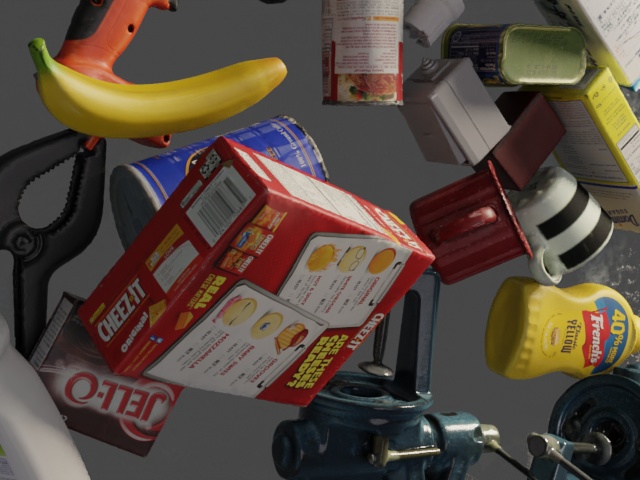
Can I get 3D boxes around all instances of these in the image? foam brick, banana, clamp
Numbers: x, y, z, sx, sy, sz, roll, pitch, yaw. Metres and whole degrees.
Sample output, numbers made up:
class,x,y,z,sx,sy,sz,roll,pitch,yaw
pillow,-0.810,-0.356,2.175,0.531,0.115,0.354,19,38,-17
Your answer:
class,x,y,z,sx,sy,sz,roll,pitch,yaw
foam brick,0.177,-0.092,0.983,0.051,0.053,0.078,46,76,-27
banana,-0.114,-0.101,0.745,0.197,0.070,0.037,-4,57,-37
clamp,-0.230,-0.001,0.771,0.164,0.036,0.210,31,85,-32

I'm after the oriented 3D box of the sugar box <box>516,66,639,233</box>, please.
class,x,y,z,sx,sy,sz,roll,pitch,yaw
sugar box,0.268,-0.085,1.013,0.048,0.093,0.176,-47,118,-15

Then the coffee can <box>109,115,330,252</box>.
class,x,y,z,sx,sy,sz,roll,pitch,yaw
coffee can,-0.076,-0.028,0.818,0.140,0.103,0.103,-21,107,-26

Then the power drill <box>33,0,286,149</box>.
class,x,y,z,sx,sy,sz,roll,pitch,yaw
power drill,-0.118,-0.168,0.802,0.184,0.057,0.187,23,84,-30

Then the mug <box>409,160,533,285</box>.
class,x,y,z,sx,sy,sz,roll,pitch,yaw
mug,0.128,-0.011,0.923,0.081,0.117,0.093,-24,87,12

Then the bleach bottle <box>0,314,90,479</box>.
class,x,y,z,sx,sy,sz,roll,pitch,yaw
bleach bottle,-0.212,0.123,0.709,0.068,0.103,0.251,-68,162,-46

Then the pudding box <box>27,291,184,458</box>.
class,x,y,z,sx,sy,sz,roll,pitch,yaw
pudding box,-0.158,0.100,0.793,0.113,0.039,0.090,29,87,-29

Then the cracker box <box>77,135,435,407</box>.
class,x,y,z,sx,sy,sz,roll,pitch,yaw
cracker box,-0.039,0.031,0.763,0.164,0.072,0.213,-50,145,15

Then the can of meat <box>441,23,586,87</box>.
class,x,y,z,sx,sy,sz,roll,pitch,yaw
can of meat,0.173,-0.165,0.951,0.101,0.084,0.057,-4,100,-30

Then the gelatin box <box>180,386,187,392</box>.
class,x,y,z,sx,sy,sz,roll,pitch,yaw
gelatin box,-0.123,0.082,0.850,0.089,0.030,0.073,-37,115,-19

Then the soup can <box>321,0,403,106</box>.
class,x,y,z,sx,sy,sz,roll,pitch,yaw
soup can,0.035,-0.162,0.882,0.068,0.069,0.102,-4,99,-29

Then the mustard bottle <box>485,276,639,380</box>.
class,x,y,z,sx,sy,sz,roll,pitch,yaw
mustard bottle,0.254,0.090,1.051,0.191,0.058,0.096,6,98,-31
